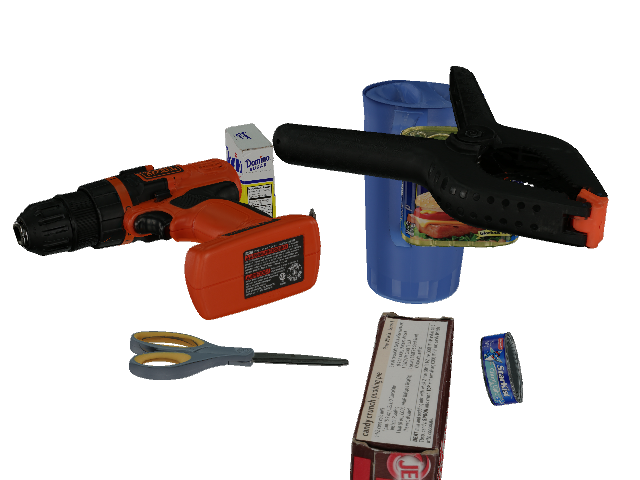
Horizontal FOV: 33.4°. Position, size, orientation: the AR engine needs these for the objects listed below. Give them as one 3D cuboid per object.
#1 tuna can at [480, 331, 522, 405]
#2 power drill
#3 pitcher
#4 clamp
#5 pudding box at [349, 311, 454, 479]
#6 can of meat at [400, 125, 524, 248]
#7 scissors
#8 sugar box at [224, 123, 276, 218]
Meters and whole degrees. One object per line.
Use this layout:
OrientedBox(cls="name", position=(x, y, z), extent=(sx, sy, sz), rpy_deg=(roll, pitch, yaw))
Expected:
OrientedBox(cls="tuna can", position=(0.217, 0.154, 1.280), extent=(0.034, 0.086, 0.086), rpy_deg=(-11, -3, 17))
OrientedBox(cls="power drill", position=(-0.104, -0.006, 0.767), extent=(0.184, 0.057, 0.188), rpy_deg=(-18, 30, -32))
OrientedBox(cls="pitcher", position=(0.107, -0.052, 1.202), extent=(0.149, 0.243, 0.145), rpy_deg=(-10, 24, -27))
OrientedBox(cls="clamp", position=(0.081, -0.048, 0.647), extent=(0.164, 0.036, 0.210), rpy_deg=(-19, 36, -24))
OrientedBox(cls="pudding box", position=(0.035, 0.096, 0.468), extent=(0.039, 0.090, 0.113), rpy_deg=(6, 25, 6))
OrientedBox(cls="can of meat", position=(0.114, -0.043, 0.859), extent=(0.102, 0.084, 0.057), rpy_deg=(1, 29, 3))
OrientedBox(cls="scissors", position=(-0.083, 0.110, 0.959), extent=(0.202, 0.016, 0.096), rpy_deg=(8, 18, 13))
OrientedBox(cls="sugar box", position=(-0.086, -0.047, 1.320), extent=(0.048, 0.176, 0.093), rpy_deg=(-11, 26, -15))
